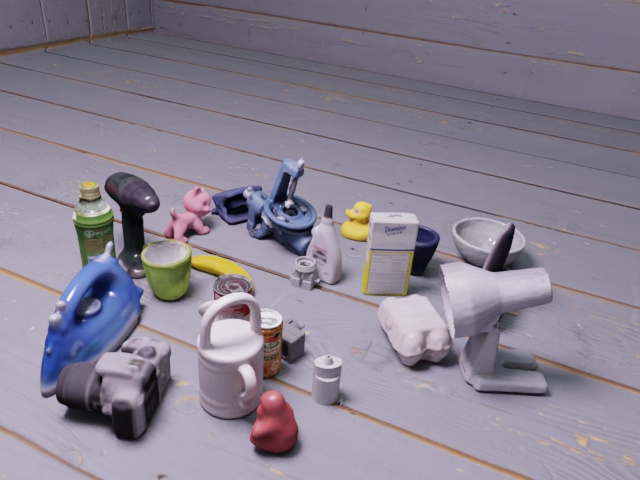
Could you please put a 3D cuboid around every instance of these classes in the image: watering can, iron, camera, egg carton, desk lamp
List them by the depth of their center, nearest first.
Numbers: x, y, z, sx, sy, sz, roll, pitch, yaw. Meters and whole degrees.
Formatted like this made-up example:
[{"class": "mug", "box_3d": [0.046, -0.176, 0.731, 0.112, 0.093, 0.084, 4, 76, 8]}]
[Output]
[{"class": "camera", "box_3d": [-0.305, 0.202, 0.849, 0.136, 0.101, 0.143, 7, 29, 3]}, {"class": "watering can", "box_3d": [-0.138, 0.158, 0.857, 0.172, 0.194, 0.101, 24, 35, 31]}, {"class": "desk lamp", "box_3d": [0.284, 0.136, 0.943, 0.203, 0.214, 0.118, 4, 29, -2]}, {"class": "iron", "box_3d": [-0.391, 0.117, 0.945, 0.118, 0.141, 0.258, 8, 29, 5]}, {"class": "egg carton", "box_3d": [0.166, 0.158, 1.032, 0.107, 0.069, 0.150, -4, 31, -16]}]

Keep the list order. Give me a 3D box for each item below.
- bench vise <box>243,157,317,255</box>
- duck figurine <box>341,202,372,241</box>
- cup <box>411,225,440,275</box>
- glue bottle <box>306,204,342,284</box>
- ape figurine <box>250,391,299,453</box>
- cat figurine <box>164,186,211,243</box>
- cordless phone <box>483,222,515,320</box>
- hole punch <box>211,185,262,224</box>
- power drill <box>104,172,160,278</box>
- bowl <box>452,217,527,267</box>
[{"class": "bench vise", "box_3d": [-0.098, -0.089, 1.277, 0.207, 0.220, 0.122, 15, 31, 17]}, {"class": "duck figurine", "box_3d": [0.105, -0.050, 1.376, 0.104, 0.086, 0.077, 2, 29, -5]}, {"class": "cup", "box_3d": [0.196, 0.026, 1.247, 0.117, 0.095, 0.091, 5, 29, 0]}, {"class": "glue bottle", "box_3d": [0.011, 0.004, 1.176, 0.078, 0.173, 0.037, 20, 33, 25]}, {"class": "ape figurine", "box_3d": [-0.066, 0.250, 0.810, 0.078, 0.092, 0.075, -23, 40, -40]}, {"class": "cat figurine", "box_3d": [-0.297, -0.069, 1.314, 0.067, 0.118, 0.128, 22, 34, 28]}, {"class": "cordless phone", "box_3d": [0.327, 0.063, 1.108, 0.094, 0.185, 0.148, 16, 31, 20]}, {"class": "hole punch", "box_3d": [-0.207, -0.103, 1.416, 0.109, 0.091, 0.100, -18, 36, -34]}, {"class": "power drill", "box_3d": [-0.368, -0.035, 1.150, 0.076, 0.208, 0.228, -16, 36, -33]}, {"class": "bowl", "box_3d": [0.380, 0.017, 1.312, 0.167, 0.075, 0.167, 4, 29, -2]}]
